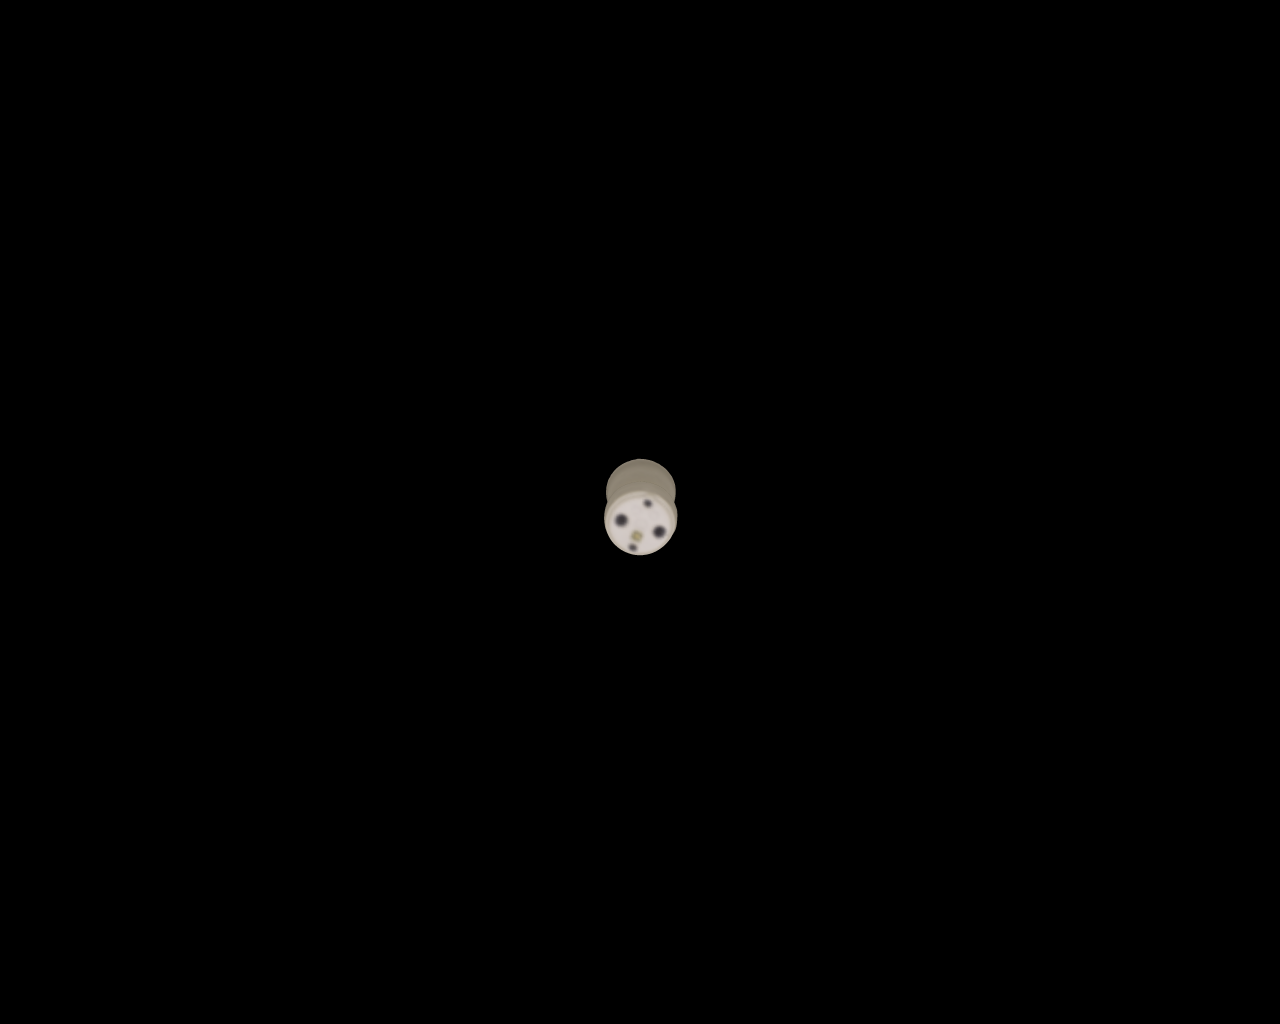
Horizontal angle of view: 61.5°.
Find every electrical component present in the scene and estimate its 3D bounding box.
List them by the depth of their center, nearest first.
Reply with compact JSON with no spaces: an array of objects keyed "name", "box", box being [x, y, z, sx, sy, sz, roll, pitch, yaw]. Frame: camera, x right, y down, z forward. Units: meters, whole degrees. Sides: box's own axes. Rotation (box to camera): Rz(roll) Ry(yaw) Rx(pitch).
[{"name":"electrical component","box":[0.001,-0.003,0.650,0.045,0.044,0.055,0,23,0]}]
